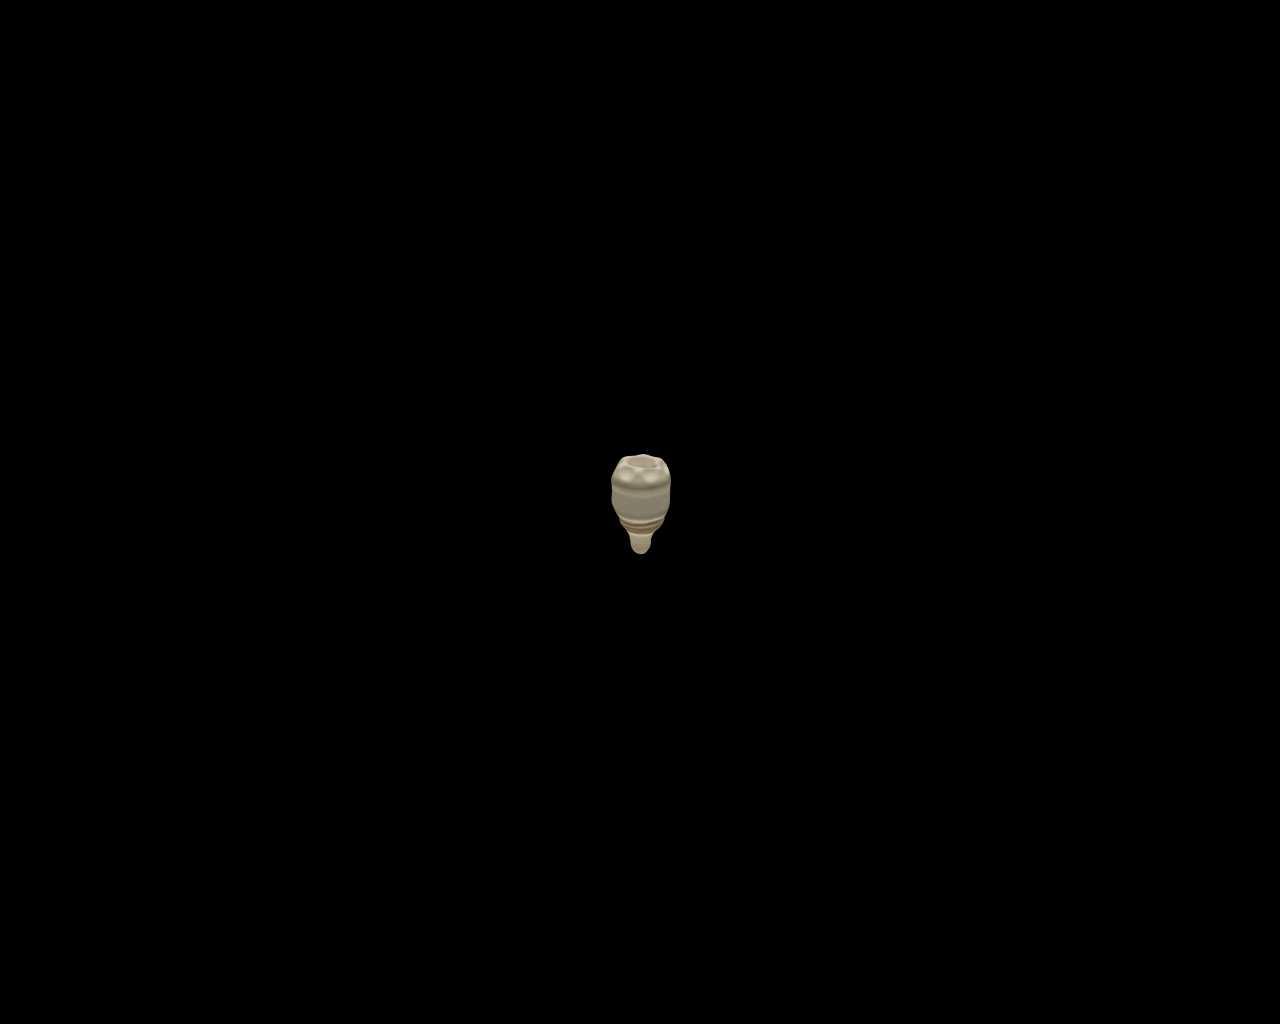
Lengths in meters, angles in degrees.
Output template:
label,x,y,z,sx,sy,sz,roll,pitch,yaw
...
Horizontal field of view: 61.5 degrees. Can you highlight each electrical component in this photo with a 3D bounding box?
label,x,y,z,sx,sy,sz,roll,pitch,yaw
electrical component,0.001,-0.003,0.650,0.035,0.061,0.035,0,23,0
